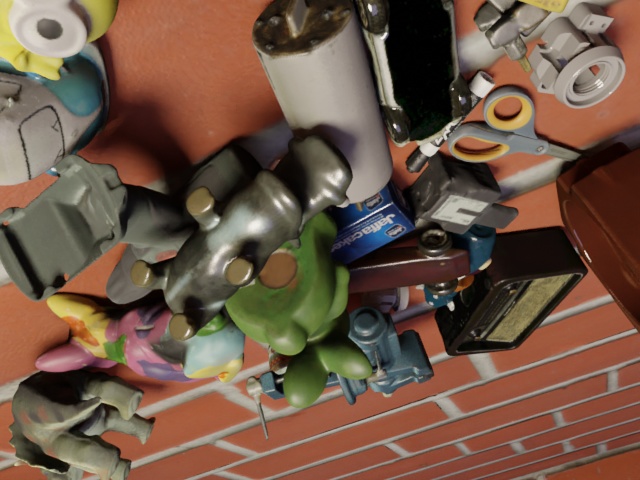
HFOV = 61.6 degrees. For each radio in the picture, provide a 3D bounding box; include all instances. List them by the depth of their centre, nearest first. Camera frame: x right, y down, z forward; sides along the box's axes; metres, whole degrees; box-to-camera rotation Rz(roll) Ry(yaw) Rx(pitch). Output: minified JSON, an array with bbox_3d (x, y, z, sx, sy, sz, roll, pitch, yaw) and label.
[{"bbox_3d":[0.258,0.083,0.768,0.131,0.073,0.229,-4,142,-13],"label":"radio"}]

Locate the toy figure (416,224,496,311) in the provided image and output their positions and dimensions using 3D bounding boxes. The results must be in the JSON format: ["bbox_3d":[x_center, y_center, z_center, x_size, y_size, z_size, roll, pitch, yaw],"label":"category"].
[{"bbox_3d":[0.174,0.032,0.684,0.058,0.064,0.154,-16,146,-25],"label":"toy figure"}]

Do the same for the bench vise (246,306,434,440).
[{"bbox_3d":[0.024,0.171,0.722,0.241,0.129,0.223,-18,155,3],"label":"bench vise"}]

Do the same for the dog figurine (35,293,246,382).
[{"bbox_3d":[-0.204,0.107,0.615,0.219,0.108,0.191,5,163,-17],"label":"dog figurine"}]

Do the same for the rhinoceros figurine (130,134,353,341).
[{"bbox_3d":[-0.054,-0.001,0.411,0.190,0.073,0.112,-43,168,18],"label":"rhinoceros figurine"}]

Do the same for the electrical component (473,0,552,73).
[{"bbox_3d":[0.131,-0.167,0.386,0.078,0.102,0.045,32,120,-17],"label":"electrical component"}]

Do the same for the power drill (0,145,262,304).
[{"bbox_3d":[-0.162,0.001,0.468,0.232,0.086,0.207,-35,165,16],"label":"power drill"}]

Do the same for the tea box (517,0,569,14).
[{"bbox_3d":[0.070,-0.198,0.273,0.170,0.068,0.098,27,141,10],"label":"tea box"}]

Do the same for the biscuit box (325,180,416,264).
[{"bbox_3d":[-0.001,-0.002,0.585,0.203,0.059,0.062,-29,140,19],"label":"biscuit box"}]

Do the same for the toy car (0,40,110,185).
[{"bbox_3d":[-0.229,-0.090,0.364,0.162,0.103,0.109,0,141,-20],"label":"toy car"}]

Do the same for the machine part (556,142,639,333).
[{"bbox_3d":[0.351,0.009,0.582,0.087,0.201,0.200,-33,147,12],"label":"machine part"}]

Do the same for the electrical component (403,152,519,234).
[{"bbox_3d":[0.159,-0.046,0.588,0.119,0.048,0.074,6,140,-24],"label":"electrical component"}]

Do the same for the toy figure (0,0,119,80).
[{"bbox_3d":[-0.210,-0.155,0.304,0.180,0.089,0.082,3,153,-7],"label":"toy figure"}]

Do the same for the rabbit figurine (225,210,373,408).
[{"bbox_3d":[-0.006,0.070,0.520,0.121,0.159,0.170,-28,148,6],"label":"rabbit figurine"}]

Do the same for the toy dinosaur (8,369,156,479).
[{"bbox_3d":[-0.326,0.228,0.690,0.192,0.131,0.404,17,140,-1],"label":"toy dinosaur"}]

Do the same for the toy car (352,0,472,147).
[{"bbox_3d":[0.073,-0.150,0.420,0.073,0.056,0.201,-24,144,3],"label":"toy car"}]

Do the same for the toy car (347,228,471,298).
[{"bbox_3d":[0.075,0.032,0.643,0.202,0.053,0.089,-10,132,14],"label":"toy car"}]

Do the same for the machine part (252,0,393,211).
[{"bbox_3d":[0.009,-0.108,0.436,0.079,0.079,0.243,-19,142,7],"label":"machine part"}]
